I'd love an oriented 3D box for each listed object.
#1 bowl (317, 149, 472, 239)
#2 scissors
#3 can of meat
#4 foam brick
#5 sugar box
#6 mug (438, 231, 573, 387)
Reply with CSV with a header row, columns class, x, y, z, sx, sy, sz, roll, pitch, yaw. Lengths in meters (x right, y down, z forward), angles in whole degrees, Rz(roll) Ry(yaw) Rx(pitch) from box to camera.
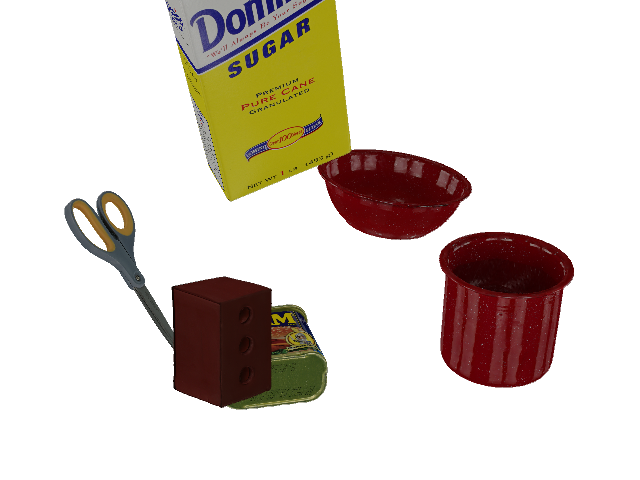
class,x,y,z,sx,sy,sz,roll,pitch,yaw
bowl,0.074,-0.043,1.117,0.162,0.055,0.162,6,23,-3
scissors,-0.199,0.026,1.162,0.016,0.201,0.096,-28,21,33
can of meat,-0.051,0.106,0.964,0.102,0.057,0.084,-5,27,-15
foam brick,-0.070,0.070,0.758,0.051,0.078,0.052,11,17,41
sugar box,-0.035,-0.109,0.647,0.093,0.048,0.176,-24,-36,-11
mug,0.124,0.045,0.770,0.093,0.081,0.117,-10,30,-19
